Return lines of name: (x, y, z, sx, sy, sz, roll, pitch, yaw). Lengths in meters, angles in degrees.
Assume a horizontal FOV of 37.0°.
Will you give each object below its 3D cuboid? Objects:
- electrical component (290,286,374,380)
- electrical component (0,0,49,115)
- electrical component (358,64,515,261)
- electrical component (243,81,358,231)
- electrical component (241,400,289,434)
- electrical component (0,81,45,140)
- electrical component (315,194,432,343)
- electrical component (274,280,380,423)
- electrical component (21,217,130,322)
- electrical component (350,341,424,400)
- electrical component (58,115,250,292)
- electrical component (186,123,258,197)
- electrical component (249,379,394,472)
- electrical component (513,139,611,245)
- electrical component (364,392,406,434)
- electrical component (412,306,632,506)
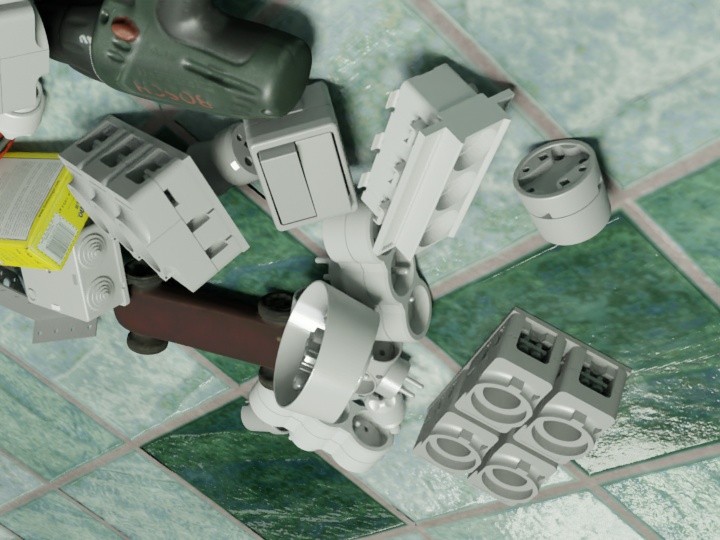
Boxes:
electrical component: (-0.024, 0.063, 0.877, 0.079, 0.044, 0.077, 25, 121, 23)
electrical component: (-0.246, -0.197, 0.680, 0.105, 0.060, 0.186, 57, 150, 24)
electrical component: (0.045, -0.072, 0.714, 0.063, 0.079, 0.121, 49, 147, 20)
electrical component: (-0.039, -0.071, 0.753, 0.062, 0.061, 0.096, -15, 133, 1)
electrical component: (-0.090, 0.142, 1.061, 0.046, 0.040, 0.040, -8, 130, 43)
electrical component: (-0.269, -0.136, 0.845, 0.043, 0.043, 0.062, 30, 140, -4)
electrical component: (0.000, 0.000, 0.836, 0.074, 0.052, 0.138, 2, 135, 29)
electrical component: (-0.027, 0.062, 0.803, 0.064, 0.099, 0.099, 24, 142, -6)
electrical component: (-0.256, -0.008, 0.945, 0.100, 0.048, 0.099, 14, 121, 34)
electrical component: (0.017, 0.087, 0.932, 0.079, 0.044, 0.077, 31, 142, -5)
electrical component: (-0.162, -0.050, 0.811, 0.150, 0.062, 0.089, 29, 155, 51)
electrical component: (-0.098, -0.083, 0.805, 0.055, 0.045, 0.045, -17, 124, 41)
electrical component: (-0.043, 0.147, 1.020, 0.138, 0.052, 0.073, 31, 132, -7)
electrical component: (0.134, -0.049, 0.702, 0.055, 0.055, 0.047, -3, 137, 32)
electrical component: (0.026, 0.128, 0.983, 0.035, 0.035, 0.061, 6, 140, 24)
electrical component: (0.127, 0.123, 0.897, 0.105, 0.060, 0.186, 28, 142, -2)
